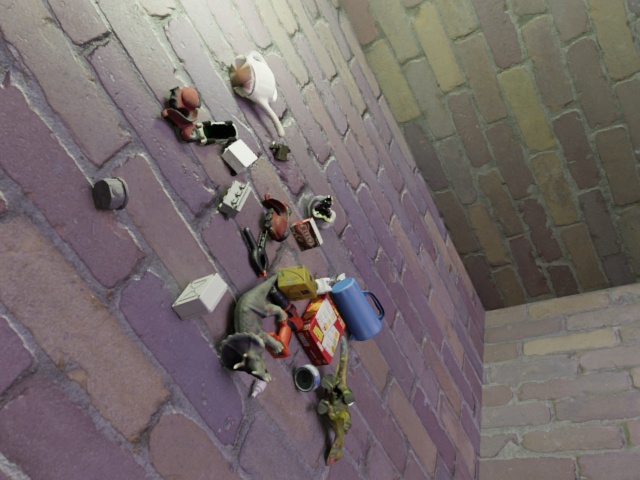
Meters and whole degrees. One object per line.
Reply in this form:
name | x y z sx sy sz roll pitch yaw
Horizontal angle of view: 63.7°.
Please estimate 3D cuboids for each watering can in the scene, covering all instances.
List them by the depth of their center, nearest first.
watering can | -0.228 -0.561 1.945 0.225 0.103 0.349 -6 79 -60

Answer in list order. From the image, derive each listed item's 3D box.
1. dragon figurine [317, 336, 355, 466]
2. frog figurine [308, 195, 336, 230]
dragon figurine | 0.072 0.575 1.824 0.237 0.122 0.420 80 19 -54
frog figurine | 0.006 -0.107 2.131 0.157 0.123 0.139 109 -38 -76
